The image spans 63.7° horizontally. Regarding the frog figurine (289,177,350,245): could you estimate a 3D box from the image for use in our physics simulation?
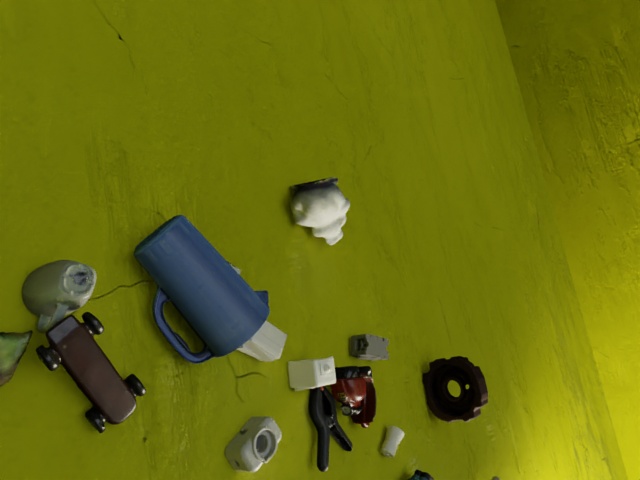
[{"bbox_3d":[0.004,-0.061,1.210,0.138,0.123,0.159,-15,97,-17],"label":"frog figurine"}]

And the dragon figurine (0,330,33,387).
[{"bbox_3d":[-0.479,0.094,0.654,0.238,0.122,0.420,62,40,-37],"label":"dragon figurine"}]

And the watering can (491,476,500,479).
[{"bbox_3d":[0.379,0.739,1.308,0.221,0.103,0.355,47,48,-25],"label":"watering can"}]
